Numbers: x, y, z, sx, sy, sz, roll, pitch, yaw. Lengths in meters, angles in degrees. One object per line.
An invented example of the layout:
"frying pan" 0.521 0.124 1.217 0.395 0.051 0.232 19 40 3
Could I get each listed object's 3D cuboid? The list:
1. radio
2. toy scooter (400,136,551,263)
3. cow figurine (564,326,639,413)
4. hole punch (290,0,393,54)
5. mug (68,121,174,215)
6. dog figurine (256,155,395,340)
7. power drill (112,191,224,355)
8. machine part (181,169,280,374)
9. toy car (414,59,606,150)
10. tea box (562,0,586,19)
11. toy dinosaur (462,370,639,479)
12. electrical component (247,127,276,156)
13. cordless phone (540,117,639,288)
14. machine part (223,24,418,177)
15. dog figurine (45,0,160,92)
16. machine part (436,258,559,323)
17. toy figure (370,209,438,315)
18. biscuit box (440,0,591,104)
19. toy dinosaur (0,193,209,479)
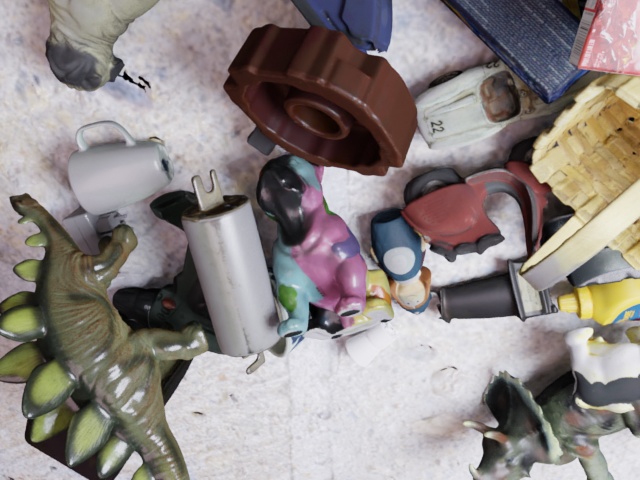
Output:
"radio" -0.269 0.192 0.719 0.131 0.230 0.073 27 118 0
"toy scooter" 0.186 -0.025 0.587 0.184 0.075 0.135 -18 78 14
"cow figurine" 0.372 0.143 0.609 0.167 0.098 0.068 -8 158 18
"hole punch" 0.032 -0.229 0.504 0.092 0.142 0.115 -34 96 19
"mug" -0.239 -0.093 0.653 0.107 0.081 0.109 -12 111 4
"dog figurine" -0.001 -0.002 0.632 0.108 0.191 0.219 -21 70 23
"power drill" -0.183 0.045 0.701 0.232 0.086 0.207 21 113 19
"machine part" -0.095 0.040 0.599 0.079 0.079 0.243 -8 111 14
"toy car" 0.197 -0.154 0.552 0.202 0.056 0.073 -18 113 19
"tea box" 0.265 -0.221 0.441 0.098 0.170 0.068 -16 112 20
"toy dinosaur" 0.373 0.211 0.685 0.405 0.131 0.192 -31 109 16
"electrical component" -0.032 -0.150 0.598 0.075 0.048 0.119 33 118 -8
"cordless phone" 0.313 -0.050 0.586 0.147 0.089 0.184 -10 104 16
"machine part" 0.003 -0.123 0.490 0.179 0.179 0.056 25 79 -4
"dog figurine" -0.210 -0.248 0.568 0.172 0.121 0.190 0 146 -10
"machine part" 0.214 0.070 0.668 0.139 0.039 0.084 -17 92 22
"toy figure" 0.104 0.036 0.669 0.064 0.058 0.154 0 122 39
"biscuit box" 0.161 -0.214 0.488 0.203 0.059 0.063 48 113 7
"toy dinosaur" -0.237 0.143 0.606 0.471 0.198 0.105 54 141 5
